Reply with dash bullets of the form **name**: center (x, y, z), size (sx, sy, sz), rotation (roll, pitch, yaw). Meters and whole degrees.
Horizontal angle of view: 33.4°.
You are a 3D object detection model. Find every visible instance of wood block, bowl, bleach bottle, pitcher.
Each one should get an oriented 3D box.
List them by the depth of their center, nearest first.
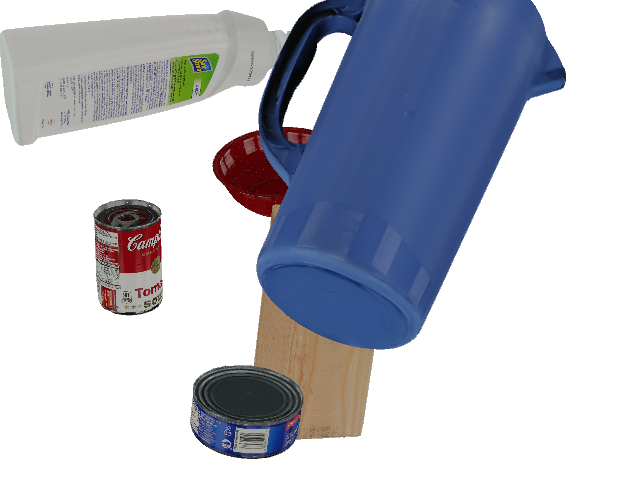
- **pitcher**: center (0.042, -0.059, 0.696), size (0.145, 0.242, 0.149), rotation (41, -32, -28)
- **bleach bottle**: center (-0.144, -0.148, 0.926), size (0.250, 0.068, 0.103), rotation (-10, -30, -19)
- **wood block**: center (-0.002, 0.077, 1.025), size (0.090, 0.206, 0.091), rotation (1, 16, -23)
- **bowl**: center (-0.048, -0.075, 1.285), size (0.162, 0.055, 0.162), rotation (-2, 35, 1)

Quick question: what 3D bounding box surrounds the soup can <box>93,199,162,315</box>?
- **soup can**: center (-0.197, 0.018, 1.100), size (0.068, 0.102, 0.068), rotation (2, 26, -1)

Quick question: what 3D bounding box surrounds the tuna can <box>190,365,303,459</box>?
- **tuna can**: center (-0.057, 0.132, 0.824), size (0.086, 0.034, 0.086), rotation (7, 22, -3)
